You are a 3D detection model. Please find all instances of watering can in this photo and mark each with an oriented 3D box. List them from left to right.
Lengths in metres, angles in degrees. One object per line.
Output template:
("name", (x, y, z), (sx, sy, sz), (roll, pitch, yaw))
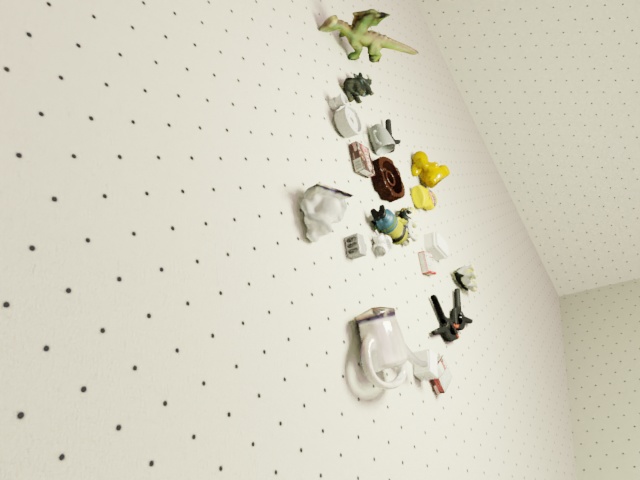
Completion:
("watering can", (0.203, 0.299, 1.472), (0.103, 0.227, 0.347), (-22, -15, 31))

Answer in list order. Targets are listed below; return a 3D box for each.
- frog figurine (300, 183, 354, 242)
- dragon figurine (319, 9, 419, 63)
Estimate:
("frog figurine", (0.004, -0.071, 1.420), (0.136, 0.159, 0.123), (17, 3, -45))
("dragon figurine", (0.199, -0.784, 1.949), (0.410, 0.123, 0.241), (2, -7, -4))
